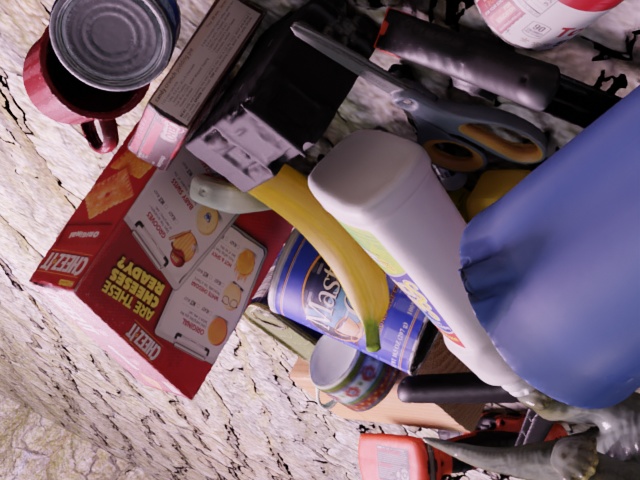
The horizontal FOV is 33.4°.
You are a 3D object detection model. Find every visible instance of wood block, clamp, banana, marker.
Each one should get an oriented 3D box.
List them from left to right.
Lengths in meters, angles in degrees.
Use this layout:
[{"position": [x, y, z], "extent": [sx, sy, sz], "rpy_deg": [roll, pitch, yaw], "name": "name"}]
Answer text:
[{"position": [0.000, -0.005, 0.835], "extent": [0.037, 0.069, 0.197], "rpy_deg": [-32, 108, 25], "name": "banana"}, {"position": [0.074, 0.130, 1.086], "extent": [0.090, 0.090, 0.207], "rpy_deg": [41, 154, -26], "name": "wood block"}, {"position": [0.075, -0.080, 0.757], "extent": [0.020, 0.020, 0.121], "rpy_deg": [11, 150, 38], "name": "marker"}, {"position": [0.106, -0.098, 0.627], "extent": [0.120, 0.039, 0.172], "rpy_deg": [20, -168, -42], "name": "clamp"}, {"position": [0.181, 0.128, 0.924], "extent": [0.164, 0.036, 0.210], "rpy_deg": [28, 136, -21], "name": "clamp"}]

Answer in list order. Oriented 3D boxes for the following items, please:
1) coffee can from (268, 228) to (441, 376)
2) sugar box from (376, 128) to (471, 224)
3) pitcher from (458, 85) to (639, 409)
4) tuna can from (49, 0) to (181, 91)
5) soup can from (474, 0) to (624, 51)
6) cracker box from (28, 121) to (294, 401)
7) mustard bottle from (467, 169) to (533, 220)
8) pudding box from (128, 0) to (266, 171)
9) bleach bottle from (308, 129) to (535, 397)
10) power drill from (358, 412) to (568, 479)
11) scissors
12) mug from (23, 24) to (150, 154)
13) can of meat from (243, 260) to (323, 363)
[{"position": [0.039, 0.045, 0.941], "extent": [0.140, 0.102, 0.103], "rpy_deg": [24, 156, 15], "name": "coffee can"}, {"position": [0.092, -0.011, 0.844], "extent": [0.176, 0.048, 0.093], "rpy_deg": [37, 156, -4], "name": "sugar box"}, {"position": [0.197, -0.025, 0.536], "extent": [0.145, 0.149, 0.243], "rpy_deg": [40, 134, -3], "name": "pitcher"}, {"position": [-0.139, -0.145, 0.722], "extent": [0.086, 0.033, 0.086], "rpy_deg": [1, 126, 1], "name": "tuna can"}, {"position": [0.125, -0.141, 0.516], "extent": [0.068, 0.068, 0.102], "rpy_deg": [35, 157, -9], "name": "soup can"}, {"position": [-0.121, -0.001, 0.902], "extent": [0.072, 0.213, 0.164], "rpy_deg": [7, 148, 41], "name": "cracker box"}, {"position": [0.196, -0.007, 0.710], "extent": [0.192, 0.058, 0.096], "rpy_deg": [2, 139, 47], "name": "mustard bottle"}, {"position": [-0.090, -0.114, 0.768], "extent": [0.039, 0.113, 0.090], "rpy_deg": [31, 157, -9], "name": "pudding box"}, {"position": [0.095, 0.032, 0.774], "extent": [0.250, 0.068, 0.103], "rpy_deg": [50, 171, -30], "name": "bleach bottle"}, {"position": [0.135, 0.215, 1.110], "extent": [0.187, 0.057, 0.185], "rpy_deg": [-5, 177, -33], "name": "power drill"}, {"position": [0.055, -0.085, 0.699], "extent": [0.201, 0.016, 0.096], "rpy_deg": [19, 158, -19], "name": "scissors"}, {"position": [-0.191, -0.128, 0.876], "extent": [0.082, 0.093, 0.117], "rpy_deg": [-4, 105, 61], "name": "mug"}, {"position": [-0.014, 0.063, 1.064], "extent": [0.102, 0.084, 0.058], "rpy_deg": [37, 156, -14], "name": "can of meat"}]
